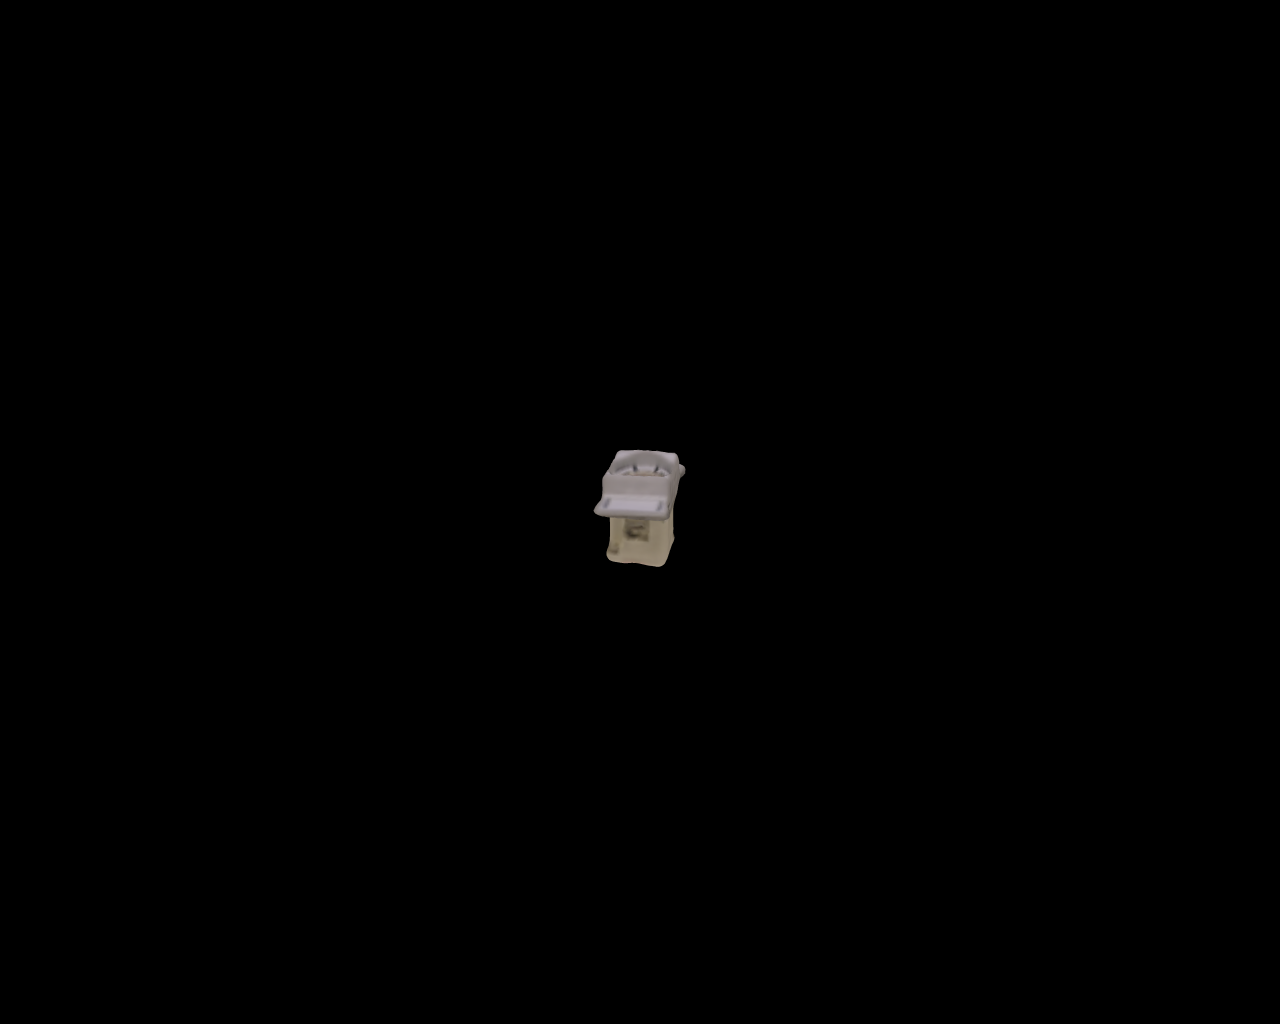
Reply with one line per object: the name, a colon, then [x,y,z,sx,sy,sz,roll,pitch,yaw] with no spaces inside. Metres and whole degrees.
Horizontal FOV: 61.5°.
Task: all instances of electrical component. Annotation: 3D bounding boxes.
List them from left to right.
electrical component: [0.001,-0.003,0.650,0.042,0.063,0.081,5,25,10]
